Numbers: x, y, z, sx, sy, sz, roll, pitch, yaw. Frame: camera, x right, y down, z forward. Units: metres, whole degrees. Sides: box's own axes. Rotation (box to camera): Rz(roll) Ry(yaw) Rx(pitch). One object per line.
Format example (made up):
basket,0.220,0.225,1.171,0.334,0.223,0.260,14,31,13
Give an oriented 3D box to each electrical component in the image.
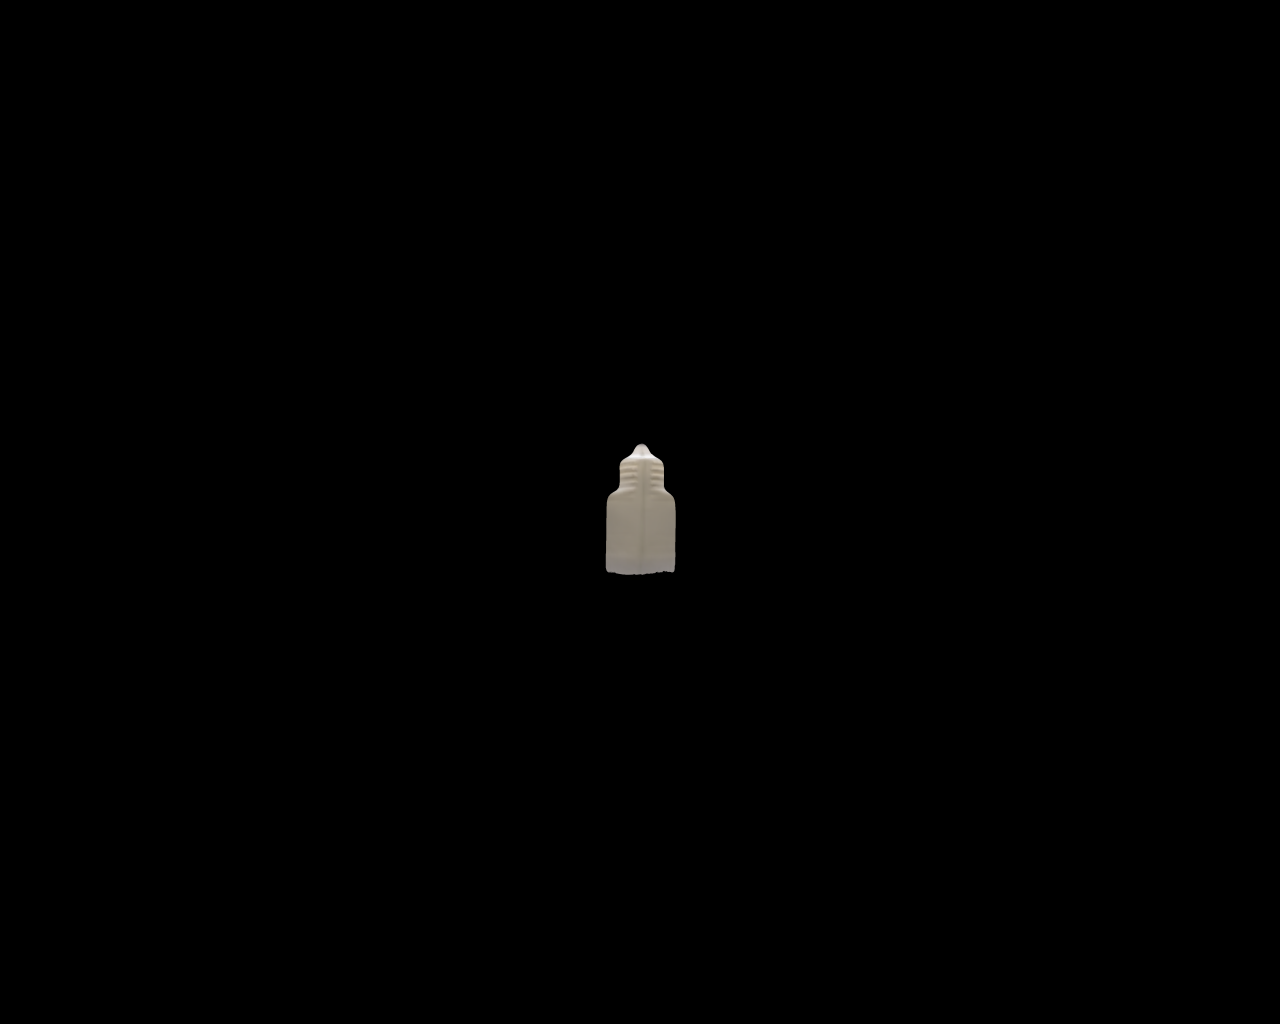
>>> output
electrical component,0.001,-0.003,0.650,0.043,0.081,0.043,0,0,0
